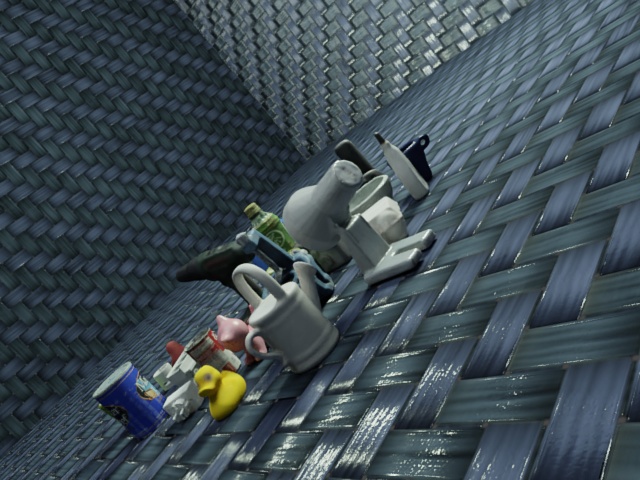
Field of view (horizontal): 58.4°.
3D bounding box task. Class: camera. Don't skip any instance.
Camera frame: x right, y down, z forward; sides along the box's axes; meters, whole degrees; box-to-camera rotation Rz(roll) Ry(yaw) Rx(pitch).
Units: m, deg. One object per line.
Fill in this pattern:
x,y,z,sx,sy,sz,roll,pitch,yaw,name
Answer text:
0.012,0.005,1.317,0.143,0.101,0.137,-31,15,39,camera

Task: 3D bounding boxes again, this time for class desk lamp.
0.058,-0.030,1.015,0.202,0.214,0.118,-27,17,48,desk lamp

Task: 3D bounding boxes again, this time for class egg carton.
0.123,-0.028,1.162,0.107,0.069,0.150,-38,12,11,egg carton

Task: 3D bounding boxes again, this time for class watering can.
-0.063,0.109,0.929,0.100,0.194,0.173,-32,14,35,watering can

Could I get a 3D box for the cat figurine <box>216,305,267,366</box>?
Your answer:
-0.150,0.181,1.131,0.067,0.118,0.128,-29,16,44,cat figurine

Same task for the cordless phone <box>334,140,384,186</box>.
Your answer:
0.082,-0.162,1.509,0.147,0.185,0.094,-37,12,17,cordless phone

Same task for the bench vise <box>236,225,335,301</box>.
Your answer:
-0.077,0.058,1.099,0.121,0.220,0.207,-40,12,3,bench vise

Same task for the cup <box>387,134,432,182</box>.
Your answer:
0.228,-0.183,1.345,0.118,0.095,0.091,-42,12,-6,cup

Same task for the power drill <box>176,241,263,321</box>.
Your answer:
-0.223,0.107,1.420,0.229,0.208,0.076,-34,13,27,power drill

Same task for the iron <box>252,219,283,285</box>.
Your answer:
-0.086,0.001,1.547,0.258,0.141,0.118,-40,12,1,iron

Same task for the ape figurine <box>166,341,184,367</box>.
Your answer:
-0.343,0.287,1.423,0.078,0.092,0.076,-40,12,0,ape figurine

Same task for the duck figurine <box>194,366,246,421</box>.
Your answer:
-0.185,0.260,1.026,0.077,0.086,0.104,-37,12,16,duck figurine

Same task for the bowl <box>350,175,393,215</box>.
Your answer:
0.114,-0.075,1.356,0.167,0.075,0.167,-39,12,10,bowl

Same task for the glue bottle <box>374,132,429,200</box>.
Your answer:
0.176,-0.170,1.263,0.037,0.173,0.078,-36,12,20,glue bottle
